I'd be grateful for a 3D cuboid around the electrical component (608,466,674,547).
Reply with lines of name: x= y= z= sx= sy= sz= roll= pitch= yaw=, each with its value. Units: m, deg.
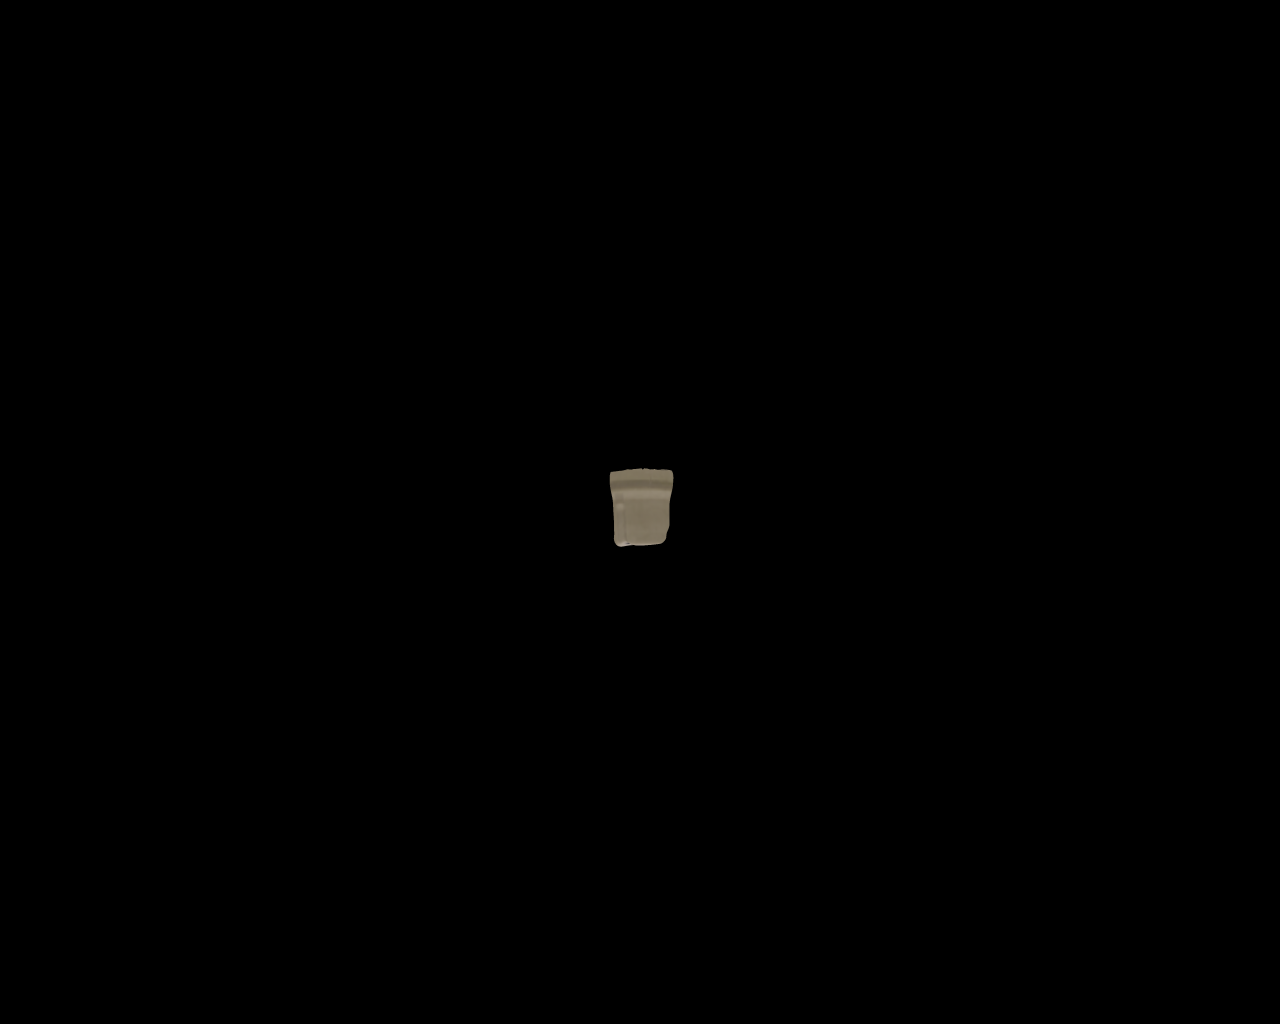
electrical component: x=0.001 y=-0.003 z=0.650 sx=0.040 sy=0.046 sz=0.040 roll=0 pitch=-4 yaw=0
